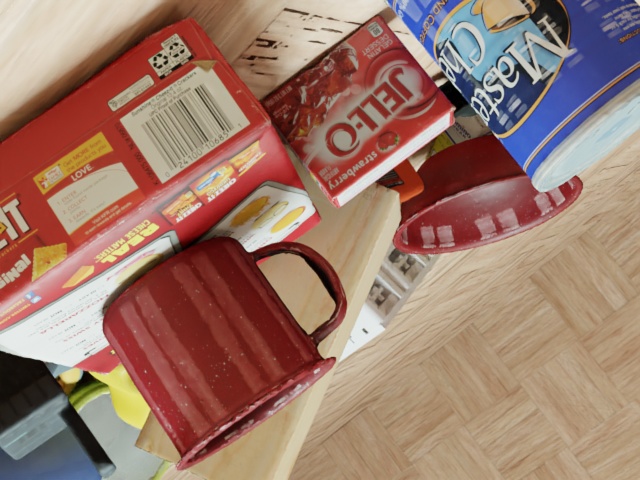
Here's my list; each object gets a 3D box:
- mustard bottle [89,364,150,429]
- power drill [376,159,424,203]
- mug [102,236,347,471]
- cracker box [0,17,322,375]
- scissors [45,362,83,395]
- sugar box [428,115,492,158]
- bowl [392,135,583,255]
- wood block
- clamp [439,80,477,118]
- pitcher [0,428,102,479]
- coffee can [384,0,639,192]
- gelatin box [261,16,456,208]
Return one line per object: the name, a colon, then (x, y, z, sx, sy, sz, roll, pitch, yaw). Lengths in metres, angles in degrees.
mustard bottle: (-0.112, 0.082, 0.750, 0.191, 0.058, 0.096, 86, 27, -62)
power drill: (-0.006, 0.001, 0.847, 0.188, 0.057, 0.184, -45, 168, 28)
mug: (-0.043, 0.045, 0.520, 0.117, 0.081, 0.093, -35, 169, -1)
cracker box: (-0.093, -0.010, 0.548, 0.164, 0.072, 0.213, -35, 168, -1)
scissors: (-0.164, 0.068, 0.756, 0.096, 0.016, 0.202, -30, 166, -33)
sugar box: (0.148, -0.097, 0.933, 0.093, 0.048, 0.176, -32, 168, -14)
bowl: (0.131, -0.042, 0.883, 0.162, 0.055, 0.162, -13, 161, -5)
wood block: (-0.029, 0.054, 0.690, 0.091, 0.090, 0.206, 60, 53, -80)
clamp: (0.106, -0.111, 0.785, 0.120, 0.039, 0.171, -42, 166, 31)
pitcher: (-0.256, 0.180, 0.640, 0.145, 0.149, 0.242, -39, 164, 24)
coffee can: (0.116, -0.112, 0.579, 0.102, 0.140, 0.103, -35, 167, -9)
gelatin box: (0.022, -0.074, 0.617, 0.089, 0.073, 0.030, -36, 167, -1)
